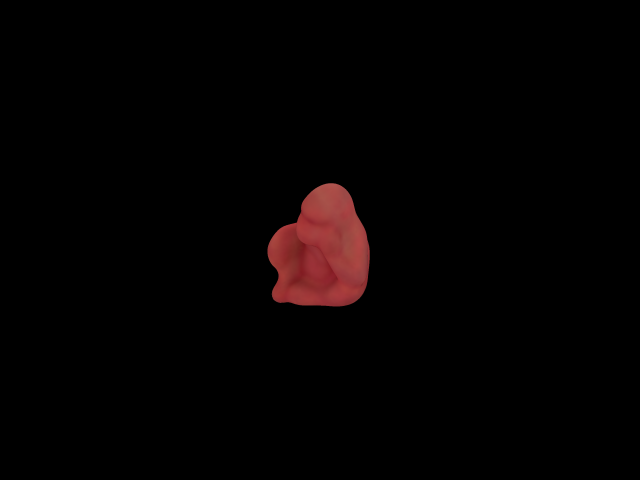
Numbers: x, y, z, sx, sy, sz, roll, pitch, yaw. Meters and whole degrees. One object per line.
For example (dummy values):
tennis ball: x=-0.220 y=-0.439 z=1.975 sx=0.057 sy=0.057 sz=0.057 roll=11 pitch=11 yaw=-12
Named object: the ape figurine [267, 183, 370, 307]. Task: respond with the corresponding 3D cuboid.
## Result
ape figurine: x=0.004 y=0.001 z=0.400 sx=0.076 sy=0.092 sz=0.077 roll=-25 pitch=45 yaw=-28
